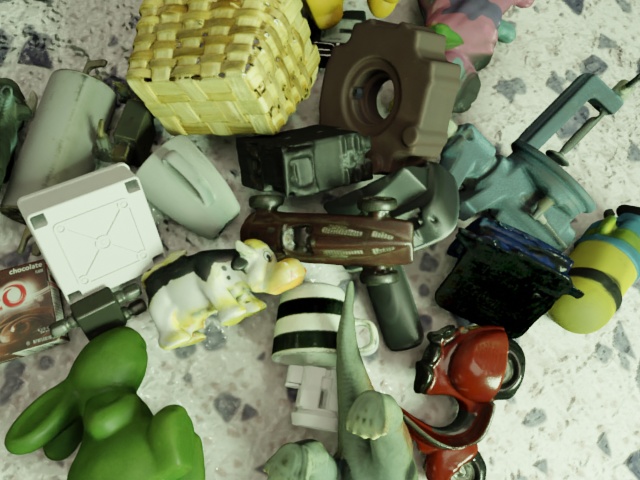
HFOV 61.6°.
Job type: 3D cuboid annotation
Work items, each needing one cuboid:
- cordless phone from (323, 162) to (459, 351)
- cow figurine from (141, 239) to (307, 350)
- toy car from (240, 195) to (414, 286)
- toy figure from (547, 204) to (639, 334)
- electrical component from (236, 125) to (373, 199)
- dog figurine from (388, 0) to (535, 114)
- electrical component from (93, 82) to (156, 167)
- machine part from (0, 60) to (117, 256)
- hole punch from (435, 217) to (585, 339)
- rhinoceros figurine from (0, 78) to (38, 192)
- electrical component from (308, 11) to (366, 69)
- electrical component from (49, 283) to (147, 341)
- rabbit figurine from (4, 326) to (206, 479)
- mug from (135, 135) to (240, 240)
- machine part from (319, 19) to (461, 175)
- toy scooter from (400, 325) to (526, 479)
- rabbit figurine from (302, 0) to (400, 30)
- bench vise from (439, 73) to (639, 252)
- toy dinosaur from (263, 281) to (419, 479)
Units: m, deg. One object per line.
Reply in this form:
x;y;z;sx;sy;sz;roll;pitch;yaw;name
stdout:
0.094;0.022;0.575;0.088;0.147;0.184;-9;79;-55;cordless phone
-0.100;0.040;0.550;0.167;0.068;0.098;-28;79;10;cow figurine
-0.001;-0.002;0.555;0.202;0.053;0.089;5;99;33;toy car
0.326;0.030;0.620;0.180;0.089;0.082;-41;76;-14;toy figure
-0.025;-0.091;0.595;0.115;0.134;0.058;-15;112;-33;electrical component
0.154;-0.262;0.685;0.219;0.108;0.191;-41;82;-14;dog figurine
-0.218;-0.129;0.611;0.045;0.078;0.102;13;71;-5;electrical component
-0.286;-0.098;0.596;0.079;0.079;0.243;10;72;-4;machine part
0.201;0.029;0.590;0.142;0.115;0.092;29;45;3;hole punch
-0.354;-0.110;0.564;0.073;0.112;0.190;19;30;-28;rhinoceros figurine
0.041;-0.257;0.698;0.119;0.047;0.075;0;73;-7;electrical component
-0.226;0.079;0.553;0.094;0.063;0.021;-28;64;-25;electrical component
-0.201;0.172;0.520;0.159;0.121;0.170;-21;58;-5;rabbit figurine
-0.137;-0.055;0.589;0.107;0.109;0.081;43;66;-6;mug
0.071;-0.159;0.606;0.056;0.179;0.179;-6;70;-42;machine part
0.127;0.162;0.560;0.135;0.075;0.184;23;82;-3;toy scooter
0.041;-0.340;0.624;0.173;0.122;0.162;-38;98;2;rabbit figurine
0.247;-0.104;0.619;0.223;0.129;0.240;43;101;0;bench vise
0.035;0.258;0.479;0.131;0.192;0.405;5;64;24;toy dinosaur
